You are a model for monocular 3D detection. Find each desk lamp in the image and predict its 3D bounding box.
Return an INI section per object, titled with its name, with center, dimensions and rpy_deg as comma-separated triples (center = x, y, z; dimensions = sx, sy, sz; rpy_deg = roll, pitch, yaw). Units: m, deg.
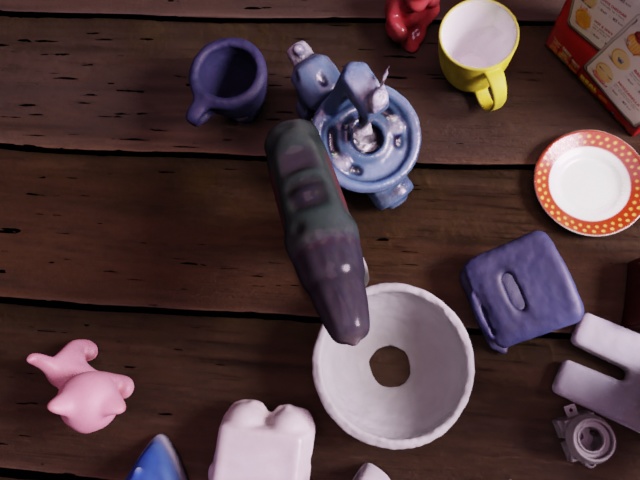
[desk lamp]
center = 0.350, 0.143, 0.518
dimensions = 0.203, 0.213, 0.118
rpy_deg = 23, 79, 10

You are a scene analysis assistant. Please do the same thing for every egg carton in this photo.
[egg carton]
center = -0.063, 0.248, 0.603
dimensions = 0.107, 0.069, 0.150
rpy_deg = 5, 77, 6

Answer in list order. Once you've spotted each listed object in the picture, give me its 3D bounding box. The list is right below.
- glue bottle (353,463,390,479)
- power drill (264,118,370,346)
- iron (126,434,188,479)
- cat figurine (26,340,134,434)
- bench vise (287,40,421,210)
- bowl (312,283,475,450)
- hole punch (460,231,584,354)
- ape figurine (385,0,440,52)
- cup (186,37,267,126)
[glue bottle]
center = 0.037, 0.260, 0.538
dimensions = 0.037, 0.173, 0.078
rpy_deg = 32, 81, 12
[power drill]
center = 0.005, 0.002, 0.585
dimensions = 0.075, 0.208, 0.229
rpy_deg = -19, 75, 1
[iron]
center = -0.188, 0.330, 0.557
dimensions = 0.118, 0.141, 0.258
rpy_deg = -2, 76, 5
[cat figurine]
center = -0.260, 0.161, 0.616
dimensions = 0.127, 0.118, 0.067
rpy_deg = 35, 82, 12
[bench vise]
center = 0.019, -0.137, 0.612
dimensions = 0.207, 0.220, 0.121
rpy_deg = 36, 82, 12
[bowl]
center = 0.077, 0.134, 0.616
dimensions = 0.167, 0.075, 0.167
rpy_deg = -1, 76, 5
[hole punch]
center = 0.212, 0.058, 0.614
dimensions = 0.101, 0.091, 0.108
rpy_deg = -21, 75, 0
[ape figurine]
center = 0.114, -0.292, 0.708
dimensions = 0.078, 0.092, 0.076
rpy_deg = -24, 75, -1
[cup]
center = -0.110, -0.172, 0.697
dimensions = 0.091, 0.095, 0.118
rpy_deg = 36, 82, 12
